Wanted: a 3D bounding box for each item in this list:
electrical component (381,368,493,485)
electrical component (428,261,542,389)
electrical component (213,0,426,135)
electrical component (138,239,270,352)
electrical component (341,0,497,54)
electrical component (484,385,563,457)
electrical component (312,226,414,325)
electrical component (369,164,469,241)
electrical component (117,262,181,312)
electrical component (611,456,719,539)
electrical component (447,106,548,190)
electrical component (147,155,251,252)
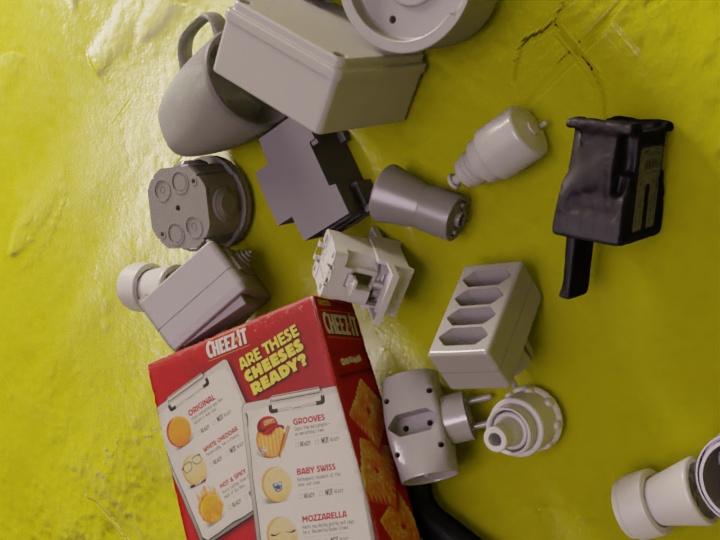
[{"bbox_3d":[0.061,0.111,0.788,0.079,0.043,0.077,-16,69,12],"label":"electrical component"},{"bbox_3d":[0.095,0.050,0.743,0.047,0.083,0.075,-6,134,36],"label":"electrical component"},{"bbox_3d":[-0.028,-0.147,0.768,0.109,0.109,0.056,34,120,26],"label":"electrical component"},{"bbox_3d":[-0.119,0.023,0.882,0.096,0.062,0.061,-41,73,6],"label":"electrical component"},{"bbox_3d":[0.046,-0.202,0.733,0.108,0.060,0.108,8,103,35],"label":"electrical component"},{"bbox_3d":[0.108,0.109,0.746,0.048,0.062,0.048,8,103,35],"label":"electrical component"},{"bbox_3d":[0.000,0.000,0.795,0.081,0.064,0.042,-110,38,-61],"label":"electrical component"},{"bbox_3d":[0.045,-0.046,0.776,0.065,0.044,0.044,22,111,26],"label":"electrical component"},{"bbox_3d":[-0.181,0.016,0.948,0.055,0.045,0.045,3,100,36],"label":"electrical component"},{"bbox_3d":[0.198,0.149,0.699,0.055,0.045,0.045,-26,83,37],"label":"electrical component"},{"bbox_3d":[0.092,-0.079,0.736,0.078,0.040,0.040,-34,79,36],"label":"electrical component"},{"bbox_3d":[-0.134,-0.054,0.897,0.080,0.051,0.080,8,103,34],"label":"electrical component"}]
